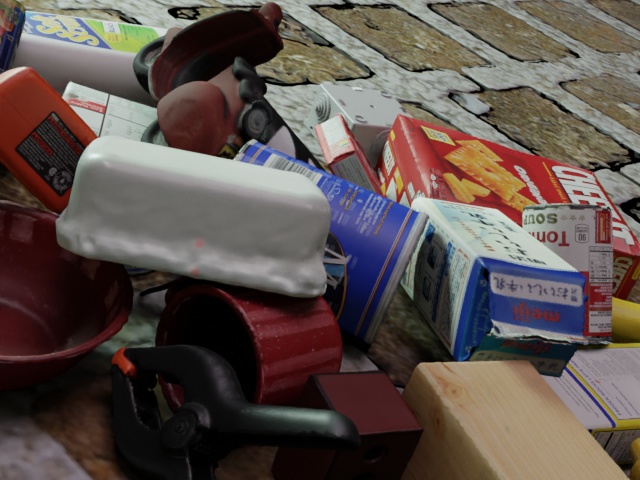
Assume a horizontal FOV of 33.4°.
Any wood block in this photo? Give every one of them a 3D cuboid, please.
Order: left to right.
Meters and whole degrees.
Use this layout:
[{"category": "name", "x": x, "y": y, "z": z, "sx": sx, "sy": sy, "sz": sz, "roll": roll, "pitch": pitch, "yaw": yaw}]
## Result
[{"category": "wood block", "x": 0.122, "y": 0.167, "z": 0.588, "sx": 0.090, "sy": 0.090, "sz": 0.206, "roll": 2, "pitch": 34, "yaw": -31}]

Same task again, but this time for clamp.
[{"category": "clamp", "x": -0.067, "y": 0.117, "z": 0.573, "sx": 0.172, "sy": 0.120, "sz": 0.039, "roll": 23, "pitch": -18, "yaw": 44}]

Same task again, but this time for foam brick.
[{"category": "foam brick", "x": 0.014, "y": 0.120, "z": 0.611, "sx": 0.052, "sy": 0.078, "sz": 0.051, "roll": 1, "pitch": 36, "yaw": -30}]

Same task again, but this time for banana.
[{"category": "banana", "x": 0.235, "y": 0.055, "z": 0.880, "sx": 0.197, "sy": 0.070, "sz": 0.037, "roll": 24, "pitch": 61, "yaw": -4}]

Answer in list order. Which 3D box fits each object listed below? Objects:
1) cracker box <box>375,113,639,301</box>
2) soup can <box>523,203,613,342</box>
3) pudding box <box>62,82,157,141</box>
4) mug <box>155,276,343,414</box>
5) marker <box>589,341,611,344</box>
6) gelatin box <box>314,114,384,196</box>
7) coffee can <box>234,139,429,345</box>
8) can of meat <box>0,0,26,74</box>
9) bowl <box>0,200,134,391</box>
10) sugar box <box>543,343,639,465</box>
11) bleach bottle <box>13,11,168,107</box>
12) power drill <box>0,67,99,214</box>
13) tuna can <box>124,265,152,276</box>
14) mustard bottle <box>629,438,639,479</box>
[{"category": "cracker box", "x": 0.168, "y": -0.027, "z": 0.968, "sx": 0.213, "sy": 0.072, "sz": 0.164, "roll": 14, "pitch": 30, "yaw": -14}, {"category": "soup can", "x": 0.188, "y": 0.025, "z": 0.813, "sx": 0.068, "sy": 0.102, "sz": 0.068, "roll": 1, "pitch": -2, "yaw": 0}, {"category": "pudding box", "x": -0.175, "y": -0.080, "z": 0.870, "sx": 0.090, "sy": 0.039, "sz": 0.113, "roll": 16, "pitch": 32, "yaw": -14}, {"category": "mug", "x": -0.048, "y": 0.062, "z": 0.657, "sx": 0.081, "sy": 0.093, "sz": 0.117, "roll": -7, "pitch": 40, "yaw": -48}, {"category": "marker", "x": 0.230, "y": 0.091, "z": 0.862, "sx": 0.121, "sy": 0.020, "sz": 0.020, "roll": 18, "pitch": 29, "yaw": -5}, {"category": "gelatin box", "x": 0.031, "y": -0.054, "z": 0.916, "sx": 0.030, "sy": 0.089, "sz": 0.073, "roll": -27, "pitch": 32, "yaw": 7}, {"category": "coffee can", "x": -0.005, "y": 0.001, "z": 0.774, "sx": 0.140, "sy": 0.103, "sz": 0.102, "roll": 24, "pitch": 29, "yaw": 5}, {"category": "can of meat", "x": -0.296, "y": -0.160, "z": 0.863, "sx": 0.102, "sy": 0.084, "sz": 0.057, "roll": 15, "pitch": -14, "yaw": -12}, {"category": "bowl", "x": -0.196, "y": 0.040, "z": 0.633, "sx": 0.162, "sy": 0.055, "sz": 0.162, "roll": 16, "pitch": 29, "yaw": -9}, {"category": "sugar box", "x": 0.195, "y": 0.117, "z": 0.767, "sx": 0.176, "sy": 0.048, "sz": 0.093, "roll": 0, "pitch": 32, "yaw": -27}, {"category": "bleach bottle", "x": -0.247, "y": -0.165, "z": 0.945, "sx": 0.250, "sy": 0.068, "sz": 0.102, "roll": 6, "pitch": 32, "yaw": -21}, {"category": "power drill", "x": -0.234, "y": -0.101, "z": 0.722, "sx": 0.188, "sy": 0.057, "sz": 0.184, "roll": 32, "pitch": -14, "yaw": 44}, {"category": "tuna can", "x": -0.148, "y": -0.012, "z": 0.776, "sx": 0.086, "sy": 0.034, "sz": 0.086, "roll": 16, "pitch": 29, "yaw": -9}, {"category": "mustard bottle", "x": 0.246, "y": 0.193, "z": 0.655, "sx": 0.096, "sy": 0.058, "sz": 0.192, "roll": 8, "pitch": 31, "yaw": -25}]
